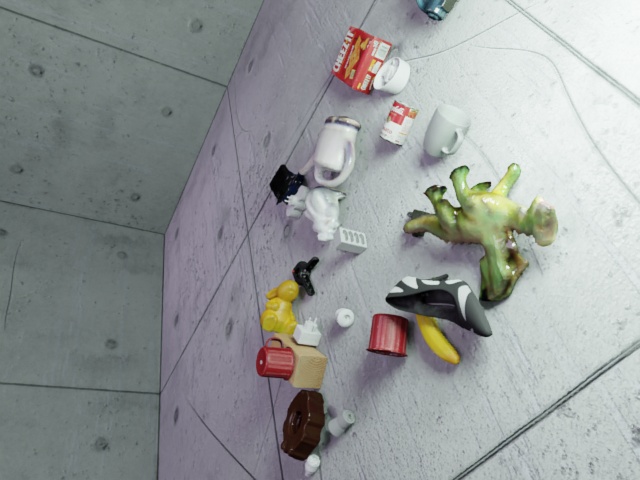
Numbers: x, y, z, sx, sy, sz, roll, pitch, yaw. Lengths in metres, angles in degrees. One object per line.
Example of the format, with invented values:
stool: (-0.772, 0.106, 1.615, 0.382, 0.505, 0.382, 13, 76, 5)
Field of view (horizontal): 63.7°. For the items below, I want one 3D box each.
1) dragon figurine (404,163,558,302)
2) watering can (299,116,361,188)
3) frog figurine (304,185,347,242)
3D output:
dragon figurine: (0.296, 0.000, 0.988, 0.403, 0.122, 0.247, 133, 134, -58)
watering can: (0.025, -0.281, 1.620, 0.350, 0.103, 0.224, 25, 99, 63)
frog figurine: (0.005, -0.078, 1.550, 0.137, 0.121, 0.162, 1, 66, 43)
